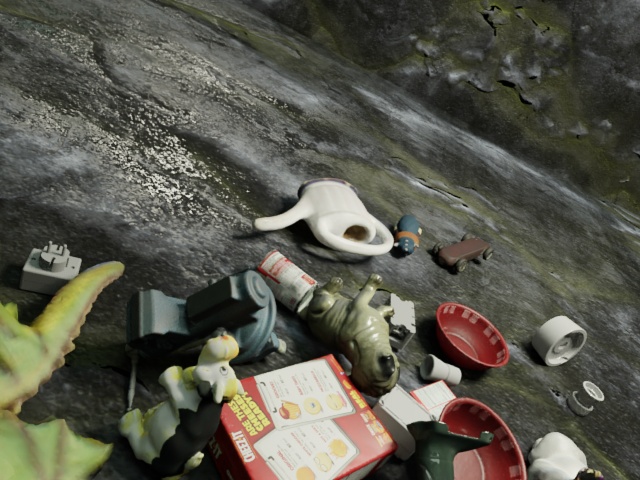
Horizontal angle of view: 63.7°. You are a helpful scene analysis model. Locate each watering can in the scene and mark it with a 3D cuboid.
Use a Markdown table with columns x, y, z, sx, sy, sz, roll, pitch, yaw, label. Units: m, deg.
| x | y | z | sx | sy | sz | roll | pitch | yaw | label |
| --- | --- | --- | --- | --- | --- | --- | --- | --- | --- |
| 0.003 | -0.057 | 1.126 | 0.346 | 0.102 | 0.229 | 12 | 32 | -27 | watering can |

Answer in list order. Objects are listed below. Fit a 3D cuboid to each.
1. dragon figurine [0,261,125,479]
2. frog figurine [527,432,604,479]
| x | y | z | sx | sy | sz | roll | pitch | yaw | label |
| --- | --- | --- | --- | --- | --- | --- | --- | --- | --- |
| -0.325 | 0.170 | 0.562 | 0.244 | 0.120 | 0.415 | 52 | 37 | 7 | dragon figurine |
| 0.377 | 0.374 | 0.805 | 0.137 | 0.123 | 0.159 | 8 | -1 | -17 | frog figurine |
